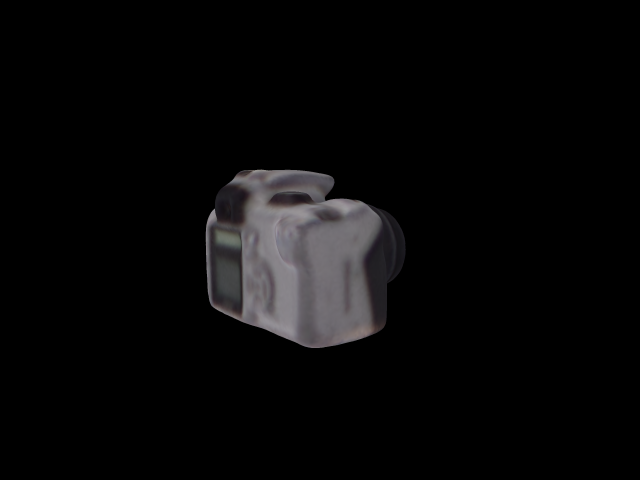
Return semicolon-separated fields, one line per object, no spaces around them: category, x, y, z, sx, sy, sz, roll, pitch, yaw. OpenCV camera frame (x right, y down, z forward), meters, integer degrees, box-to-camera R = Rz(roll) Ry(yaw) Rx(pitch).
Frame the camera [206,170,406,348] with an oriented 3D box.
camera;0.004;0.001;0.400;0.137;0.101;0.142;-5;9;-36
